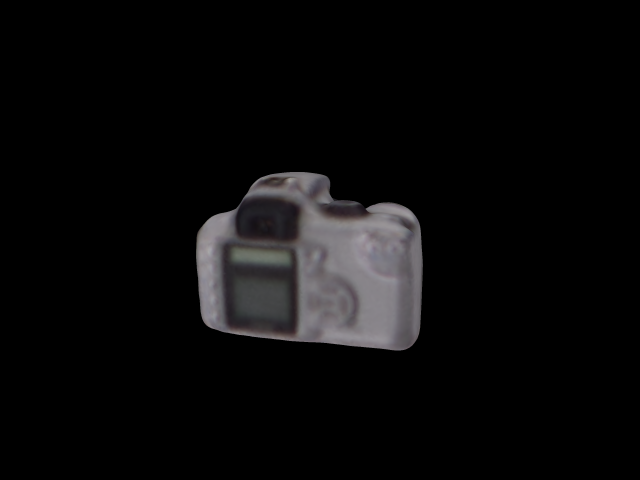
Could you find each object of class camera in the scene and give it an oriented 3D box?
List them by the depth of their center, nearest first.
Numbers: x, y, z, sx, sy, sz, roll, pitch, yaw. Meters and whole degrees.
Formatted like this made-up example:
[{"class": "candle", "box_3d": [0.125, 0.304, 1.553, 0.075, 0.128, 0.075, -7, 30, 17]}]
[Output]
[{"class": "camera", "box_3d": [0.004, 0.001, 0.400, 0.143, 0.101, 0.137, 4, 14, 15]}]
